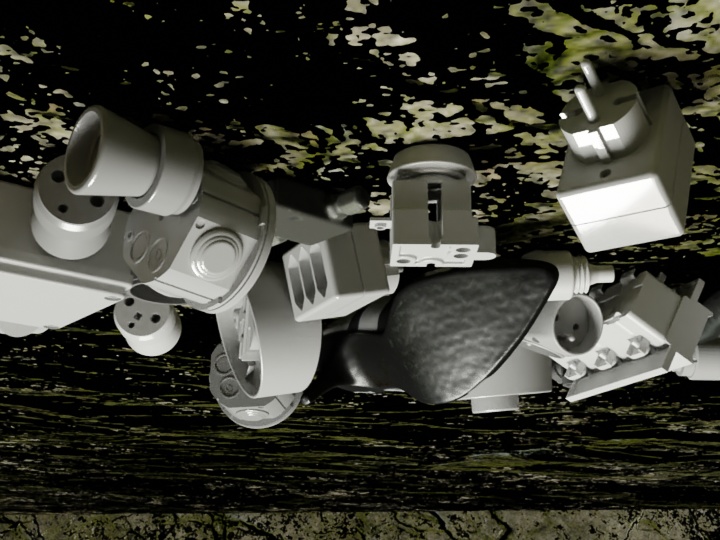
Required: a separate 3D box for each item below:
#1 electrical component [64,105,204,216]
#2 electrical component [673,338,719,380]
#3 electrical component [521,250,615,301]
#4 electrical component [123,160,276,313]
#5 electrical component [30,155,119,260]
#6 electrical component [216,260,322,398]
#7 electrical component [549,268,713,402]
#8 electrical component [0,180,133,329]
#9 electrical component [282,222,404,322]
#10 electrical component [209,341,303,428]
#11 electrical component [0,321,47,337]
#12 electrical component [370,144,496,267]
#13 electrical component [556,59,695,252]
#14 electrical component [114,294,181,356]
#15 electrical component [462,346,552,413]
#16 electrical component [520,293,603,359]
[{"bbox_3d":[-0.112,-0.053,0.533,0.055,0.045,0.045,14,158,-37],"label":"electrical component"},{"bbox_3d":[0.290,0.076,0.941,0.078,0.040,0.040,1,162,-2],"label":"electrical component"},{"bbox_3d":[0.140,0.003,0.724,0.061,0.035,0.035,-2,162,-2],"label":"electrical component"},{"bbox_3d":[-0.086,-0.021,0.580,0.051,0.080,0.080,22,153,-38],"label":"electrical component"},{"bbox_3d":[-0.157,-0.035,0.591,0.045,0.045,0.055,6,161,-17],"label":"electrical component"},{"bbox_3d":[-0.067,0.039,0.745,0.064,0.099,0.099,2,163,-25],"label":"electrical component"},{"bbox_3d":[0.193,0.047,0.800,0.063,0.078,0.121,35,154,-9],"label":"electrical component"},{"bbox_3d":[-0.210,-0.008,0.657,0.109,0.056,0.109,14,158,-37],"label":"electrical component"},{"bbox_3d":[0.000,0.000,0.697,0.077,0.047,0.066,-6,167,-29],"label":"electrical component"},{"bbox_3d":[-0.092,0.095,0.945,0.080,0.080,0.051,-2,157,9],"label":"electrical component"},{"bbox_3d":[-0.243,0.022,0.743,0.079,0.044,0.077,26,-177,41],"label":"electrical component"},{"bbox_3d":[0.038,-0.034,0.573,0.066,0.055,0.048,0,162,-1],"label":"electrical component"},{"bbox_3d":[0.115,-0.060,0.488,0.047,0.065,0.076,-11,130,33],"label":"electrical component"},{"bbox_3d":[-0.162,0.038,0.821,0.045,0.045,0.055,1,162,-2],"label":"electrical component"},{"bbox_3d":[0.114,0.092,0.928,0.108,0.060,0.108,-5,172,-1],"label":"electrical component"},{"bbox_3d":[0.119,0.029,0.768,0.079,0.044,0.077,24,173,-24],"label":"electrical component"}]
